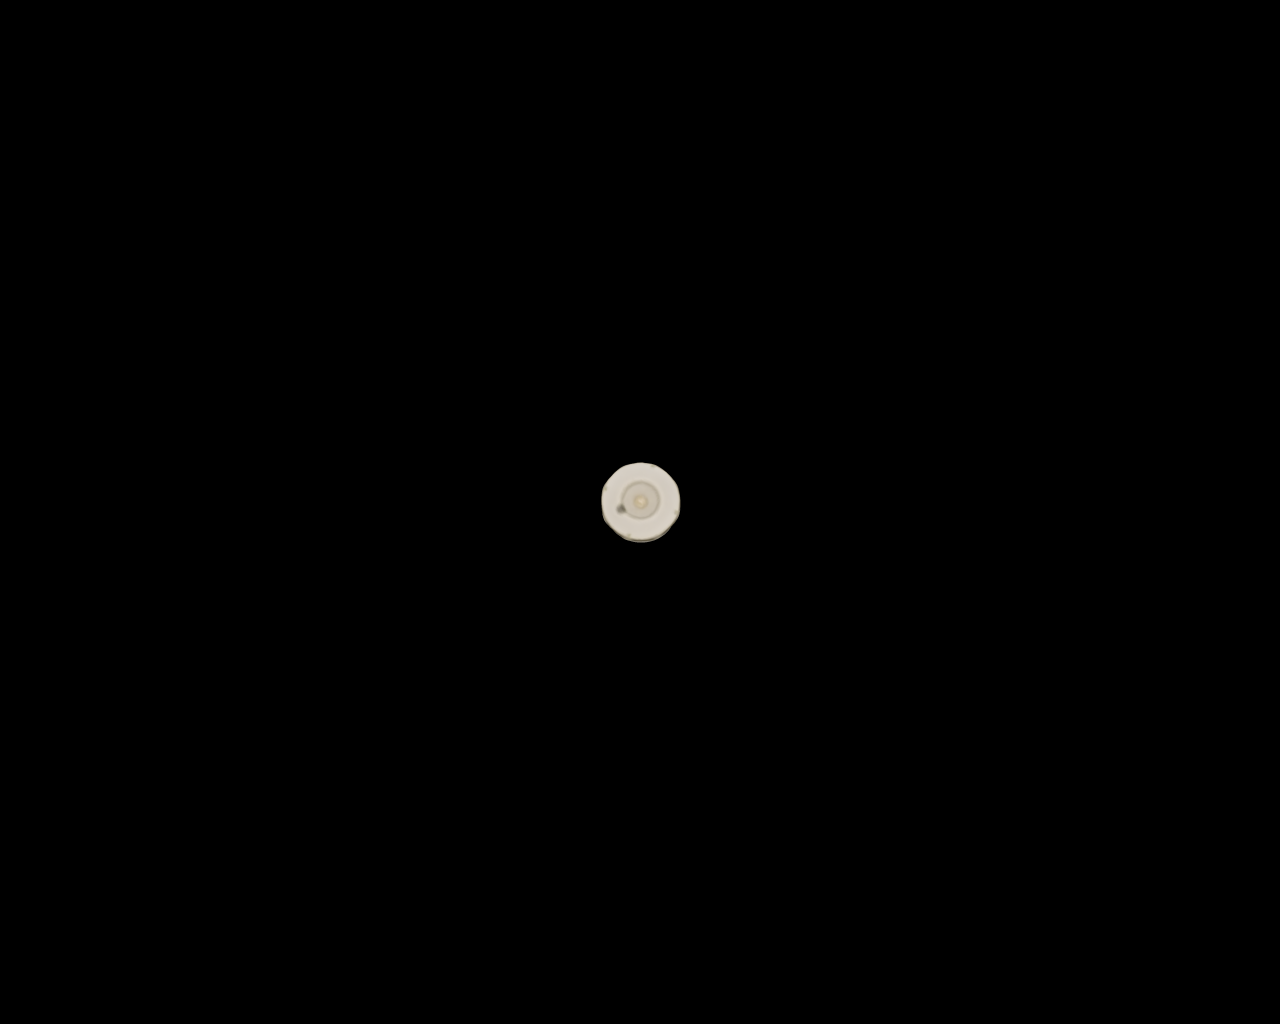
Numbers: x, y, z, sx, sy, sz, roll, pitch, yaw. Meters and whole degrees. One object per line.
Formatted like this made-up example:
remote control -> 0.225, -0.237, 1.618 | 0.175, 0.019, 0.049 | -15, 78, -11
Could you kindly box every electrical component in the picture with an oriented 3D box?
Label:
electrical component -> 0.001, -0.003, 0.650 | 0.048, 0.048, 0.062 | 0, -9, 0
